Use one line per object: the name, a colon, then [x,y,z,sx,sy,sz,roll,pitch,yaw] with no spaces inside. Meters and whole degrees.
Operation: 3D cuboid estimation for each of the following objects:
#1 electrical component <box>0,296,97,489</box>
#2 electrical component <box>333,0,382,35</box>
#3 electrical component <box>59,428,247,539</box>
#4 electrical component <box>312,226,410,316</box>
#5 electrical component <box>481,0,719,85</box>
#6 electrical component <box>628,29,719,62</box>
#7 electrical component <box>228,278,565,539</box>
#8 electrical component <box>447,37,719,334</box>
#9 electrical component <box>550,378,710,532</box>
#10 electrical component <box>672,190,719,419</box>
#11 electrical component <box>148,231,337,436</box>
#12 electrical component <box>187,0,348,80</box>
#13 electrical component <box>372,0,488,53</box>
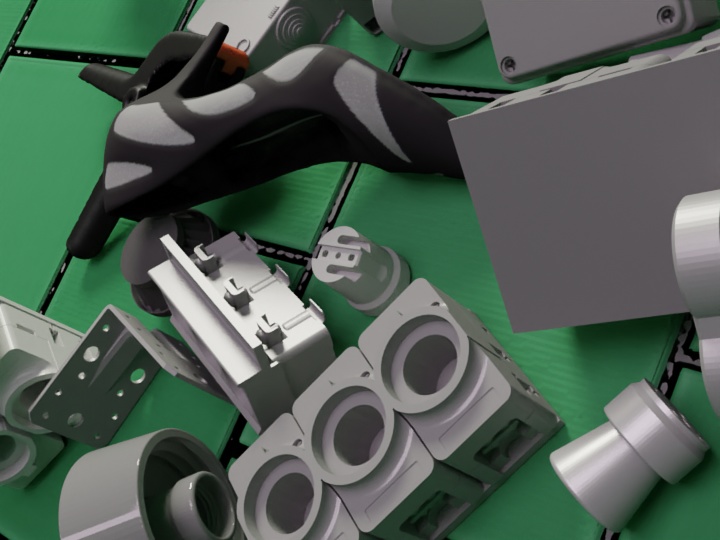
electrical component: [-0.263,0.069,0.690,0.105,0.186,0.060,-45,47,11]
electrical component: [0.013,-0.221,0.678,0.109,0.109,0.056,-34,52,20]
electrical component: [-0.103,0.138,0.582,0.060,0.108,0.108,-25,53,19]
electrical component: [0.000,0.000,0.612,0.040,0.046,0.040,-19,56,31]
electrical component: [0.118,-0.164,0.562,0.109,0.056,0.108,-11,96,38]
electrical component: [0.172,-0.098,0.531,0.065,0.044,0.044,-21,55,23]
electrical component: [0.012,0.089,0.543,0.150,0.062,0.089,-46,47,10]
electrical component: [0.146,-0.042,0.468,0.186,0.060,0.105,-10,104,35]
electrical component: [0.119,0.081,0.473,0.055,0.045,0.045,-44,47,11]
electrical component: [0.174,0.032,0.409,0.074,0.052,0.138,-10,104,35]
electrical component: [-0.067,0.031,0.632,0.063,0.078,0.121,-31,44,-16]
electrical component: [-0.066,-0.181,0.765,0.099,0.048,0.100,-53,47,1]
electrical component: [0.046,-0.176,0.648,0.080,0.080,0.051,-29,46,24]
